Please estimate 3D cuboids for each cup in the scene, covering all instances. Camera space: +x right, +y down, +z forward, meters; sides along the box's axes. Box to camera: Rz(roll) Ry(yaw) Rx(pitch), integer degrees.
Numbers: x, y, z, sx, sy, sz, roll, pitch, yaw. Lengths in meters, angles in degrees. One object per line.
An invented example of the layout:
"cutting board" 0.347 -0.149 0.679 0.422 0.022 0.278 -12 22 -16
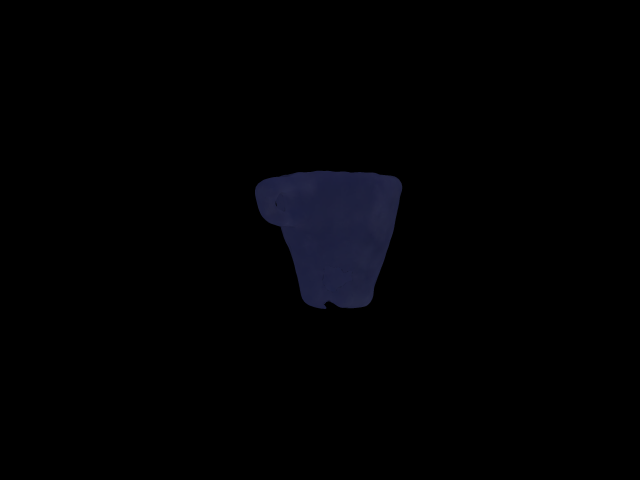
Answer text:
"cup" 0.004 0.001 0.400 0.091 0.095 0.118 2 3 43
